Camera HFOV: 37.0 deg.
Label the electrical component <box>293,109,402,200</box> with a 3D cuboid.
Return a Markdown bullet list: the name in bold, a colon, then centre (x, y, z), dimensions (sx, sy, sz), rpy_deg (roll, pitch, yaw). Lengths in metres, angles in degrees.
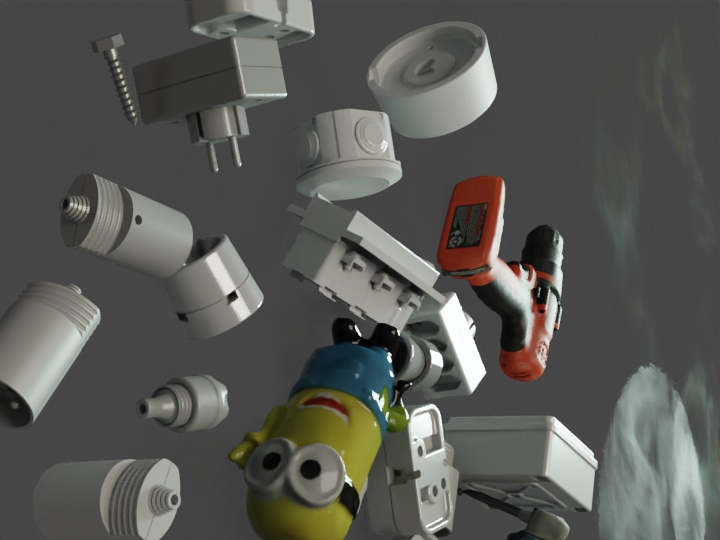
- **electrical component**: centre (-0.011, -0.085, 0.810), dimensions (0.080, 0.080, 0.051), rpy_deg (8, 70, -57)

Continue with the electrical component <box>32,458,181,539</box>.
- **electrical component**: centre (-0.128, 0.122, 0.567), dimensions (0.043, 0.081, 0.043), rpy_deg (21, 65, -55)

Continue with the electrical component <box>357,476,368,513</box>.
- **electrical component**: centre (-0.017, 0.170, 0.778), dimensions (0.035, 0.035, 0.061), rpy_deg (53, 44, -38)

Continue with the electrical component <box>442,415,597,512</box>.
- **electrical component**: centre (0.142, 0.175, 0.963), dimensions (0.109, 0.109, 0.056), rpy_deg (41, 52, -46)

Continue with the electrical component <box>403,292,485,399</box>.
- **electrical component**: centre (0.078, 0.058, 0.949), dimensions (0.076, 0.047, 0.083), rpy_deg (-45, 117, -52)

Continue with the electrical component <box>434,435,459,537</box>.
- **electrical component**: centre (0.060, 0.175, 0.892), dimensions (0.043, 0.043, 0.081), rpy_deg (44, 47, -44)

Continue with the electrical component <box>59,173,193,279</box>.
- **electrical component**: centre (-0.140, -0.026, 0.620), dimensions (0.081, 0.043, 0.043), rpy_deg (25, 61, -53)

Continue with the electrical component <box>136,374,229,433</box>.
- **electrical component**: centre (-0.110, 0.082, 0.651), dimensions (0.061, 0.035, 0.035), rpy_deg (3, 80, -56)

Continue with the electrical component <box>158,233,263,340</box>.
- **electrical component**: centre (-0.096, 0.009, 0.674), dimensions (0.047, 0.055, 0.055), rpy_deg (64, 35, -20)

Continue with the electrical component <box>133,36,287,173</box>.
- **electrical component**: centre (-0.091, -0.100, 0.678), dimensions (0.047, 0.083, 0.075), rpy_deg (-16, 96, -58)

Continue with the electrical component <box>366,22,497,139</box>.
- **electrical component**: centre (0.066, -0.158, 0.930), dimensions (0.060, 0.108, 0.108), rpy_deg (63, 36, -38)

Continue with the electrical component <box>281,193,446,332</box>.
- **electrical component**: centre (0.000, 0.000, 0.813), dimensions (0.121, 0.079, 0.063), rpy_deg (34, 84, -50)

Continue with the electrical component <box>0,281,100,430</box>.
- **electrical component**: centre (-0.168, 0.038, 0.558), dimensions (0.043, 0.043, 0.081), rpy_deg (59, 37, -32)

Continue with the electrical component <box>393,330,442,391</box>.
- **electrical component**: centre (0.037, 0.074, 0.879), dimensions (0.055, 0.045, 0.045), rpy_deg (24, 62, -54)

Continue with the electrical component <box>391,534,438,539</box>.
- **electrical component**: centre (0.038, 0.231, 0.834), dimensions (0.048, 0.066, 0.055), rpy_deg (46, 23, 7)

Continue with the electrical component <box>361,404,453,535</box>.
- **electrical component**: centre (0.030, 0.155, 0.834), dimensions (0.054, 0.059, 0.095), rpy_deg (-4, 86, -59)

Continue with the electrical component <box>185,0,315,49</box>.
- **electrical component**: centre (-0.078, -0.195, 0.752), dimensions (0.095, 0.054, 0.059), rpy_deg (-1, 83, -58)
